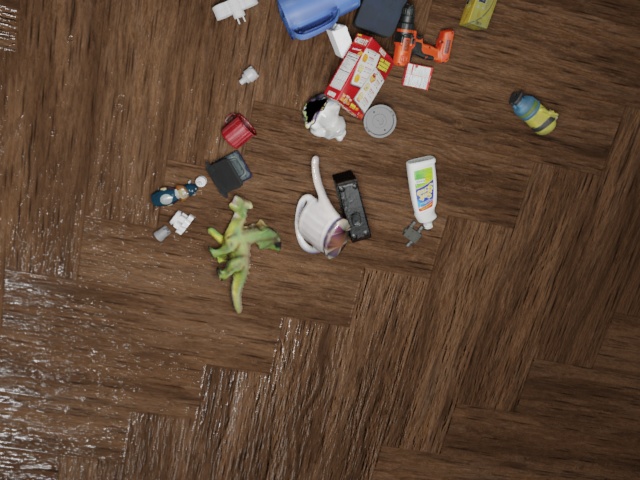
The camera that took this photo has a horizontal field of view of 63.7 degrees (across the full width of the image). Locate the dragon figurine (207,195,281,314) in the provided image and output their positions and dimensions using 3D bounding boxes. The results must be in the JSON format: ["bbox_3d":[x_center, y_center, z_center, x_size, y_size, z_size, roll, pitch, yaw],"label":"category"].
[{"bbox_3d":[-0.250,0.039,1.793,0.243,0.123,0.405,-20,108,-6],"label":"dragon figurine"}]

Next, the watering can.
[{"bbox_3d":[0.005,-0.086,1.706,0.105,0.227,0.340,-19,135,-41],"label":"watering can"}]

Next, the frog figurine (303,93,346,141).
[{"bbox_3d":[0.025,-0.400,1.693,0.158,0.124,0.137,19,99,-46],"label":"frog figurine"}]
